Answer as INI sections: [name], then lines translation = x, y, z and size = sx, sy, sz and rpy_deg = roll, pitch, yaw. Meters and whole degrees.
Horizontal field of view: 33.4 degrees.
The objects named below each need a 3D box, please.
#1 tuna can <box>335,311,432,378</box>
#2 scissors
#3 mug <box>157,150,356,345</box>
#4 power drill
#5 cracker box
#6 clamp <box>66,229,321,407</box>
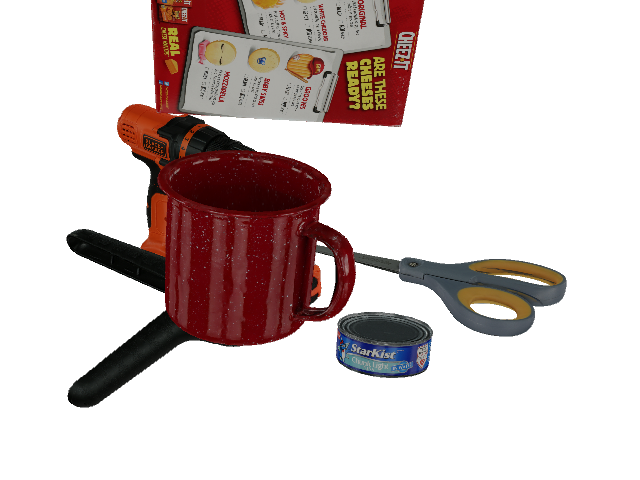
[tuna can]
translation = 0.057, 0.093, 0.958
size = 0.086, 0.034, 0.086
rpy_deg = 4, 14, -1
[scissors]
translation = 0.070, 0.031, 0.752
size = 0.202, 0.016, 0.096
rpy_deg = 5, 28, 12
[mug]
translation = -0.033, 0.007, 0.580
size = 0.117, 0.081, 0.093
rpy_deg = 17, 27, 25
[power drill]
translation = -0.134, -0.039, 1.118
size = 0.185, 0.188, 0.057
rpy_deg = 24, 36, 33
[cracker box]
translation = -0.030, -0.180, 0.878
size = 0.213, 0.072, 0.164
rpy_deg = 2, -41, -4
[clamp]
translation = -0.106, 0.039, 0.851
size = 0.210, 0.164, 0.036
rpy_deg = -13, -37, -8
